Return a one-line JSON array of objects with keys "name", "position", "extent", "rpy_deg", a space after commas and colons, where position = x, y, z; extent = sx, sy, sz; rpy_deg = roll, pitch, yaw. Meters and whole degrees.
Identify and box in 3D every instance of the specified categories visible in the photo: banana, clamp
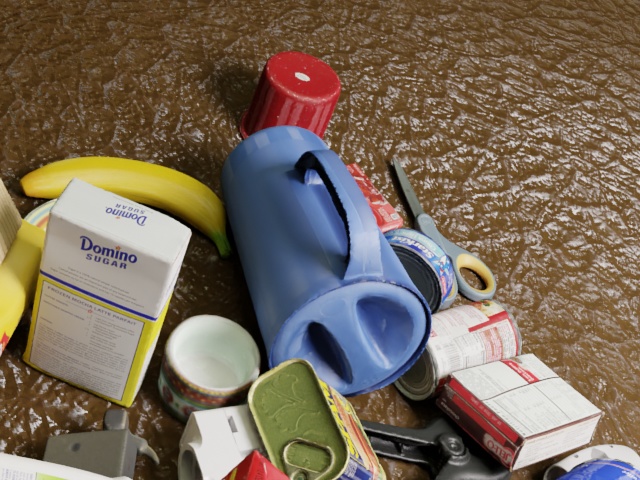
[{"name": "banana", "position": [-0.166, -0.043, 0.966], "extent": [0.197, 0.037, 0.069], "rpy_deg": [17, 42, -8]}, {"name": "clamp", "position": [0.102, 0.185, 0.854], "extent": [0.171, 0.039, 0.120], "rpy_deg": [-3, 47, -26]}]

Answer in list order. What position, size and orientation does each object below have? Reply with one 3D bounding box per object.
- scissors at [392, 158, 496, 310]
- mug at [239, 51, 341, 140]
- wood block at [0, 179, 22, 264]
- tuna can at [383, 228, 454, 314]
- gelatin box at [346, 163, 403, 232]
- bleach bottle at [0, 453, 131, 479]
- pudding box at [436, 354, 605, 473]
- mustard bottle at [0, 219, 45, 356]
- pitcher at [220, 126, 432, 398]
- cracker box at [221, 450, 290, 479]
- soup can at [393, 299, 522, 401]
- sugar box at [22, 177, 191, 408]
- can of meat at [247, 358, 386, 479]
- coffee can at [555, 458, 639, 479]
[{"name": "scissors", "position": [0.124, -0.006, 1.077], "extent": [0.096, 0.016, 0.201], "rpy_deg": [13, 43, -14]}, {"name": "mug", "position": [-0.031, -0.147, 1.099], "extent": [0.093, 0.082, 0.117], "rpy_deg": [3, 46, -22]}, {"name": "wood block", "position": [-0.332, -0.008, 0.747], "extent": [0.206, 0.090, 0.090], "rpy_deg": [-5, 39, 15]}, {"name": "tuna can", "position": [0.076, 0.033, 0.964], "extent": [0.086, 0.086, 0.033], "rpy_deg": [33, 41, 9]}, {"name": "gelatin box", "position": [0.027, -0.032, 1.048], "extent": [0.073, 0.030, 0.089], "rpy_deg": [-15, 55, -35]}, {"name": "bleach bottle", "position": [-0.190, 0.183, 0.649], "extent": [0.250, 0.068, 0.102], "rpy_deg": [16, 55, -23]}, {"name": "pudding box", "position": [0.167, 0.141, 0.887], "extent": [0.113, 0.039, 0.090], "rpy_deg": [-8, 38, -40]}, {"name": "mustard bottle", "position": [-0.253, 0.075, 0.762], "extent": [0.058, 0.096, 0.191], "rpy_deg": [29, 41, -12]}, {"name": "pitcher", "position": [-0.006, 0.001, 0.903], "extent": [0.144, 0.149, 0.243], "rpy_deg": [38, 19, -41]}, {"name": "cracker box", "position": [0.007, 0.252, 0.641], "extent": [0.213, 0.072, 0.164], "rpy_deg": [41, 22, -10]}, {"name": "soup can", "position": [0.116, 0.095, 0.931], "extent": [0.102, 0.069, 0.068], "rpy_deg": [-14, 54, -34]}, {"name": "sugar box", "position": [-0.158, 0.043, 0.778], "extent": [0.093, 0.176, 0.048], "rpy_deg": [24, 41, -2]}, {"name": "can of meat", "position": [0.000, 0.150, 0.795], "extent": [0.057, 0.083, 0.102], "rpy_deg": [-32, 54, 8]}, {"name": "coffee can", "position": [0.173, 0.218, 0.731], "extent": [0.140, 0.103, 0.103], "rpy_deg": [-11, 52, -48]}]
